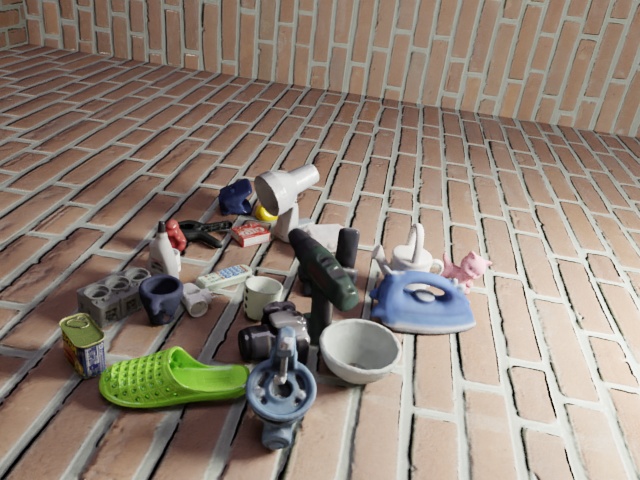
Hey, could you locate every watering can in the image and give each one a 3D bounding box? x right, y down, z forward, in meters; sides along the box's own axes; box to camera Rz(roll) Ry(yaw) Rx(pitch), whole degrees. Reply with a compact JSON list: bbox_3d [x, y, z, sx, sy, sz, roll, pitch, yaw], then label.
[{"bbox_3d":[0.215,0.051,1.405,0.173,0.194,0.100,-5,31,-21],"label":"watering can"}]

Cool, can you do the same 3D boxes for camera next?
[{"bbox_3d":[-0.100,0.188,1.181,0.137,0.101,0.142,-5,31,-21],"label":"camera"}]

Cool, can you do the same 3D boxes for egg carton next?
[{"bbox_3d":[0.014,0.006,1.570,0.150,0.069,0.107,-3,30,-18],"label":"egg carton"}]

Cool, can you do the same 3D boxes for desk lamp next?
[{"bbox_3d":[-0.081,-0.104,1.595,0.204,0.213,0.117,-16,36,-36],"label":"desk lamp"}]

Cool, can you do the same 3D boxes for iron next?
[{"bbox_3d":[0.248,0.131,1.324,0.258,0.141,0.118,6,29,-3],"label":"iron"}]

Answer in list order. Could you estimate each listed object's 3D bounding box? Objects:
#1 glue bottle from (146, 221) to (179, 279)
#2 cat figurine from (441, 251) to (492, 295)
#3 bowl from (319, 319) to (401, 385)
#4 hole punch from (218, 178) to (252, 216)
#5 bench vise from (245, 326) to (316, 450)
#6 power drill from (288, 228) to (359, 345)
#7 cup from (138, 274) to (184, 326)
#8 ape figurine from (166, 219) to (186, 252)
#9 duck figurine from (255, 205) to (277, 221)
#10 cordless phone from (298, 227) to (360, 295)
[{"bbox_3d":[-0.366,0.032,1.325,0.078,0.173,0.037,17,30,18],"label":"glue bottle"},{"bbox_3d":[0.372,0.071,1.485,0.127,0.118,0.067,19,31,20],"label":"cat figurine"},{"bbox_3d":[0.077,0.238,1.161,0.167,0.075,0.167,6,29,-3],"label":"bowl"},{"bbox_3d":[-0.257,-0.133,1.734,0.101,0.091,0.108,-2,30,-16],"label":"hole punch"},{"bbox_3d":[-0.076,0.222,1.003,0.122,0.220,0.207,-4,31,-19],"label":"bench vise"},{"bbox_3d":[-0.008,0.110,1.233,0.076,0.208,0.228,-15,36,-34],"label":"power drill"},{"bbox_3d":[-0.338,0.142,1.215,0.091,0.095,0.117,5,29,-5],"label":"cup"},{"bbox_3d":[-0.385,-0.010,1.481,0.077,0.092,0.076,10,29,5],"label":"ape figurine"},{"bbox_3d":[-0.152,-0.111,1.724,0.077,0.086,0.105,20,31,21],"label":"duck figurine"},{"bbox_3d":[0.024,0.044,1.383,0.147,0.185,0.094,5,29,-5],"label":"cordless phone"}]
